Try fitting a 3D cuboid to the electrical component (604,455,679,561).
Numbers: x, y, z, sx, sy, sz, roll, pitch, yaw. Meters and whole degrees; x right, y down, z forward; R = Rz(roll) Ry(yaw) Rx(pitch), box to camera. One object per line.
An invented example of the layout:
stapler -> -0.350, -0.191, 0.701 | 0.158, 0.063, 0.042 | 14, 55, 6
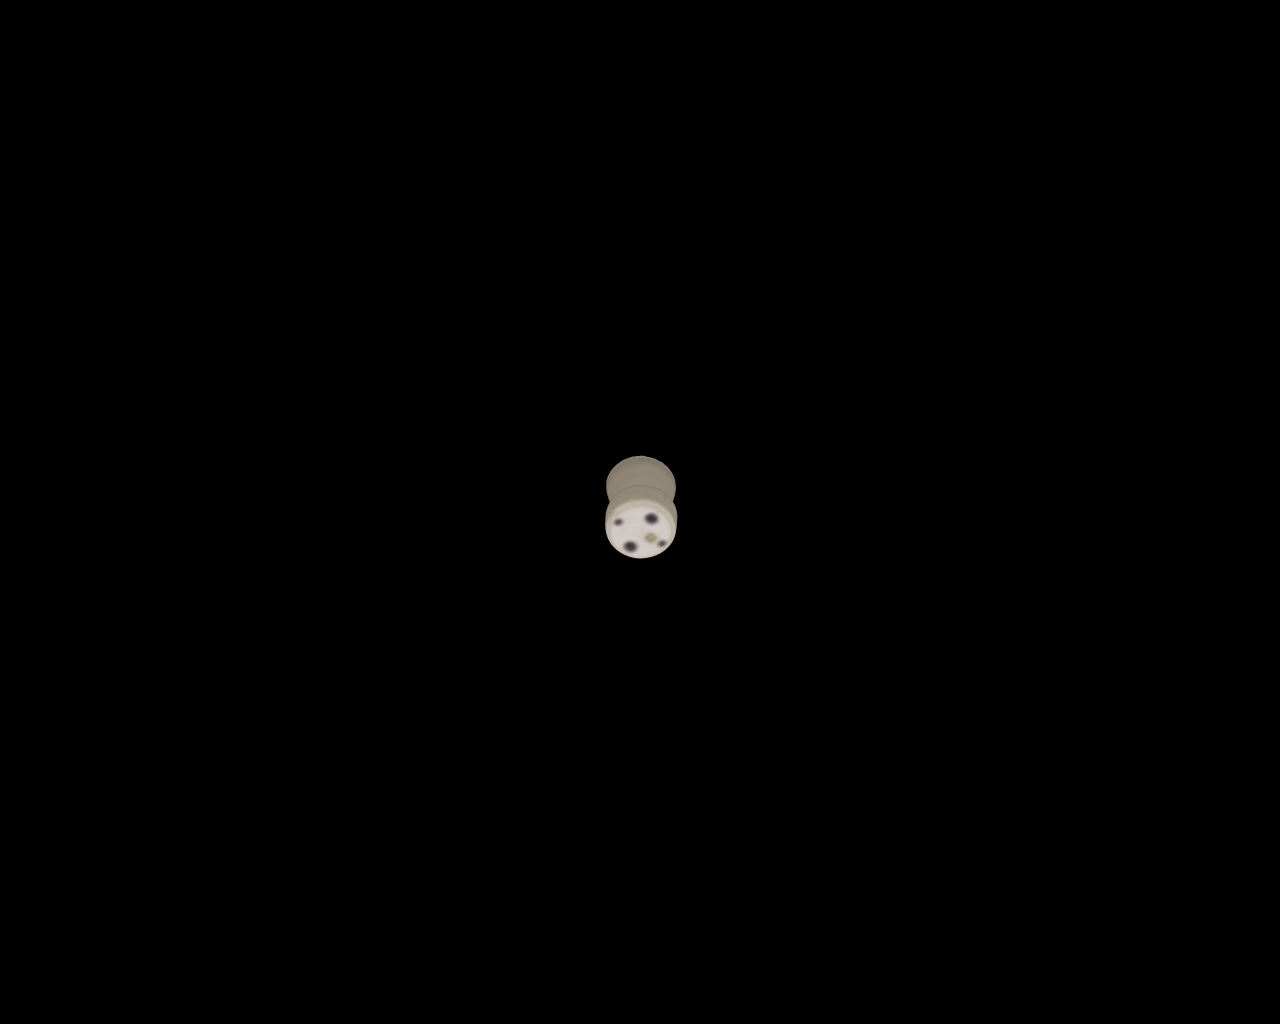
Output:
electrical component -> 0.001, -0.003, 0.650 | 0.045, 0.044, 0.055 | 0, 32, 0
